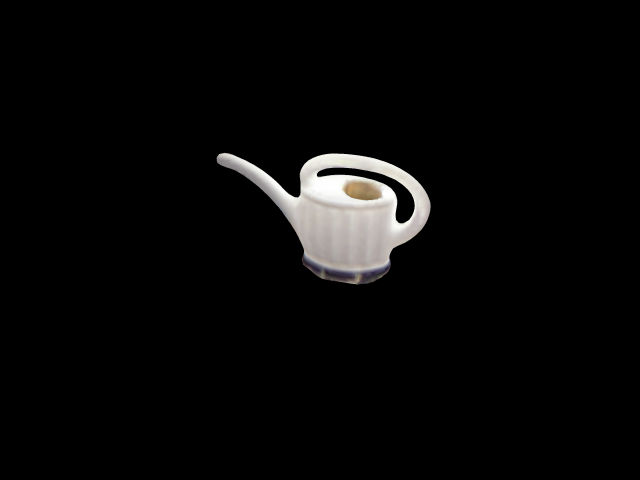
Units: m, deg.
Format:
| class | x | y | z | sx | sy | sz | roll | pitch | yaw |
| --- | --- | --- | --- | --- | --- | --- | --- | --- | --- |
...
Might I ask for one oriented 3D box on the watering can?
| class | x | y | z | sx | sy | sz | roll | pitch | yaw |
| --- | --- | --- | --- | --- | --- | --- | --- | --- | --- |
| watering can | 0.003 | -0.043 | 0.850 | 0.348 | 0.219 | 0.106 | 8 | 32 | 13 |
